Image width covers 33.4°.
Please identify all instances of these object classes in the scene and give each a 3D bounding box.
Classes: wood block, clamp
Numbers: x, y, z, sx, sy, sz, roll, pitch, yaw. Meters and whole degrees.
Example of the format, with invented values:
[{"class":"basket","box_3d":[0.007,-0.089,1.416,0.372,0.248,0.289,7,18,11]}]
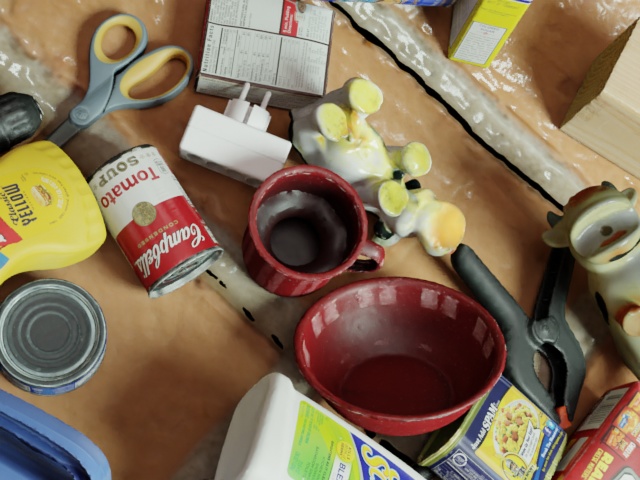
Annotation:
[{"class":"wood block","box_3d":[0.334,-0.094,0.951,0.206,0.090,0.090,31,69,-3]},{"class":"clamp","box_3d":[0.186,0.071,0.893,0.120,0.039,0.171,-16,83,-19]}]

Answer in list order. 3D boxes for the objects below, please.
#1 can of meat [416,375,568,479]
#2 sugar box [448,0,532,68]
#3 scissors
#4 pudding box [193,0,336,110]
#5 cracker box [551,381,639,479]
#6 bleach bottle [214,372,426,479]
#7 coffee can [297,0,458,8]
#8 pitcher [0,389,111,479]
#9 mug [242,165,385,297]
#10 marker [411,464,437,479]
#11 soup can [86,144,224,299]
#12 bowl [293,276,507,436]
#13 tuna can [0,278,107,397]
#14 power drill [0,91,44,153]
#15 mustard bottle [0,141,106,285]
[{"class":"can of meat","box_3d":[0.137,0.162,0.833,0.084,0.058,0.102,41,48,0]},{"class":"sugar box","box_3d":[0.157,-0.230,0.906,0.048,0.176,0.093,13,70,-8]},{"class":"scissors","box_3d":[-0.199,-0.120,0.877,0.201,0.016,0.096,-30,80,-19]},{"class":"pudding box","box_3d":[-0.047,-0.163,0.913,0.113,0.039,0.090,9,72,-8]},{"class":"cracker box","box_3d":[0.269,0.244,0.840,0.214,0.072,0.164,43,70,1]},{"class":"bleach bottle","box_3d":[0.047,0.200,0.781,0.250,0.068,0.102,31,42,-16]},{"class":"coffee can","box_3d":[0.049,-0.258,0.930,0.140,0.103,0.103,0,73,-13]},{"class":"pitcher","box_3d":[-0.259,0.161,0.711,0.243,0.145,0.149,31,72,1]},{"class":"mug","box_3d":[-0.006,0.001,0.847,0.117,0.082,0.093,15,70,-8]},{"class":"marker","box_3d":[0.048,0.204,0.829,0.121,0.020,0.020,-32,82,-20]},{"class":"soup can","box_3d":[-0.130,-0.015,0.832,0.068,0.069,0.102,-30,81,-20]},{"class":"bowl","box_3d":[0.060,0.098,0.823,0.162,0.055,0.162,-1,36,0]},{"class":"tuna can","box_3d":[-0.204,0.073,0.805,0.086,0.034,0.086,4,72,-12]},{"class":"power drill","box_3d":[-0.333,-0.123,0.825,0.184,0.057,0.188,-28,81,-19]},{"class":"mustard bottle","box_3d":[-0.253,-0.006,0.763,0.191,0.058,0.096,-25,83,-45]}]
